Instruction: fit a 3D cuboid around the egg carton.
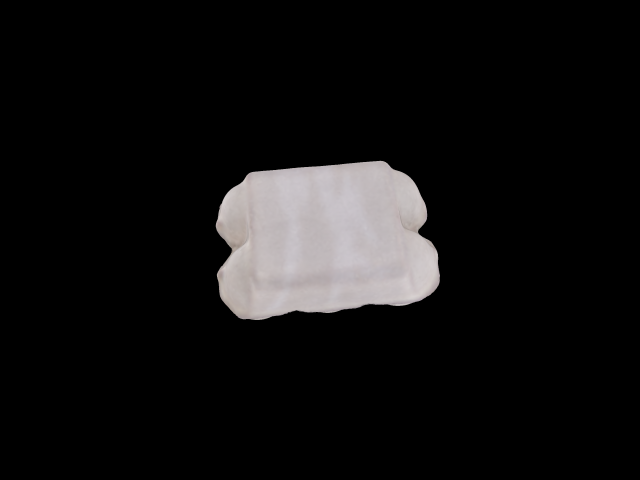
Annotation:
[{"bbox_3d":[0.004,0.001,0.400,0.150,0.069,0.107,-6,63,-3],"label":"egg carton"}]
